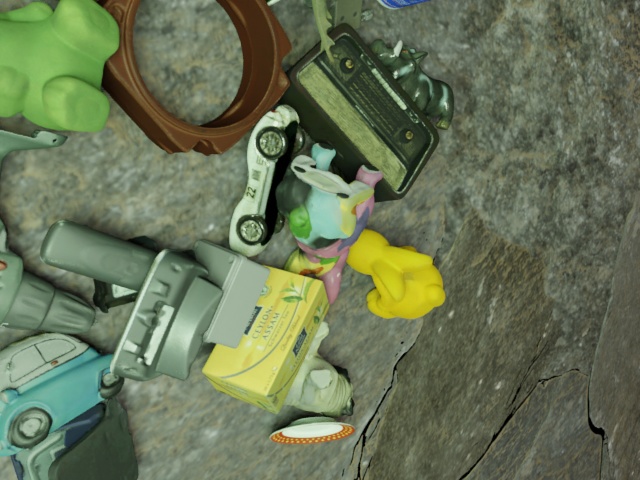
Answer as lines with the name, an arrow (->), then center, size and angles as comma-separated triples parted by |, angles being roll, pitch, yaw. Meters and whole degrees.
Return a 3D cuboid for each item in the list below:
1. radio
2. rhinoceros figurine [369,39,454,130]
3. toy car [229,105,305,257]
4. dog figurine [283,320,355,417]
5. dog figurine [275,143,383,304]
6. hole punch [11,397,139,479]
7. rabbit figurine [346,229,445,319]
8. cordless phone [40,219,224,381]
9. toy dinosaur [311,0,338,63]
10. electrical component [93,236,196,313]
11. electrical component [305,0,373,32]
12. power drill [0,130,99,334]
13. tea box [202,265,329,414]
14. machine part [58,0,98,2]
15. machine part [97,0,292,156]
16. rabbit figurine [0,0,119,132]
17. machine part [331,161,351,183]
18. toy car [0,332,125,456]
radio -> 0.056, -0.173, 0.750 | 0.229, 0.073, 0.131 | 46, 69, -20
rhinoceros figurine -> 0.142, -0.240, 0.834 | 0.190, 0.073, 0.112 | 19, 89, -38
toy car -> -0.069, -0.074, 0.689 | 0.073, 0.056, 0.201 | -38, 146, -65
dog figurine -> -0.041, 0.215, 0.794 | 0.190, 0.172, 0.121 | 77, 17, -51
dog figurine -> -0.001, -0.002, 0.715 | 0.191, 0.109, 0.219 | -49, 158, -57
hole punch -> -0.283, 0.262, 0.626 | 0.116, 0.092, 0.142 | -35, 120, -60
rabbit figurine -> 0.103, 0.050, 0.836 | 0.173, 0.162, 0.122 | 41, 87, -17
cordless phone -> -0.211, 0.067, 0.566 | 0.184, 0.089, 0.146 | 26, 84, -36
toy dinosaur -> 0.026, -0.436, 0.649 | 0.198, 0.105, 0.471 | 35, 62, -40
electrical component -> -0.212, 0.034, 0.642 | 0.119, 0.048, 0.074 | -19, 111, -33
electrical component -> 0.029, -0.333, 0.750 | 0.102, 0.045, 0.078 | -34, 147, -24
power drill -> -0.318, -0.017, 0.535 | 0.232, 0.086, 0.207 | 15, 97, -33
tea box -> -0.066, 0.125, 0.704 | 0.068, 0.098, 0.169 | 74, 35, -52
machine part -> -0.227, -0.306, 0.479 | 0.179, 0.056, 0.179 | 21, 91, -83
machine part -> -0.143, -0.214, 0.617 | 0.201, 0.087, 0.200 | -49, 124, -17
rabbit figurine -> -0.290, -0.173, 0.470 | 0.170, 0.159, 0.121 | 14, 88, -54
machine part -> 0.072, -0.131, 0.828 | 0.139, 0.039, 0.084 | -27, 110, -28
toy car -> -0.297, 0.151, 0.572 | 0.161, 0.109, 0.103 | -31, 97, -42
